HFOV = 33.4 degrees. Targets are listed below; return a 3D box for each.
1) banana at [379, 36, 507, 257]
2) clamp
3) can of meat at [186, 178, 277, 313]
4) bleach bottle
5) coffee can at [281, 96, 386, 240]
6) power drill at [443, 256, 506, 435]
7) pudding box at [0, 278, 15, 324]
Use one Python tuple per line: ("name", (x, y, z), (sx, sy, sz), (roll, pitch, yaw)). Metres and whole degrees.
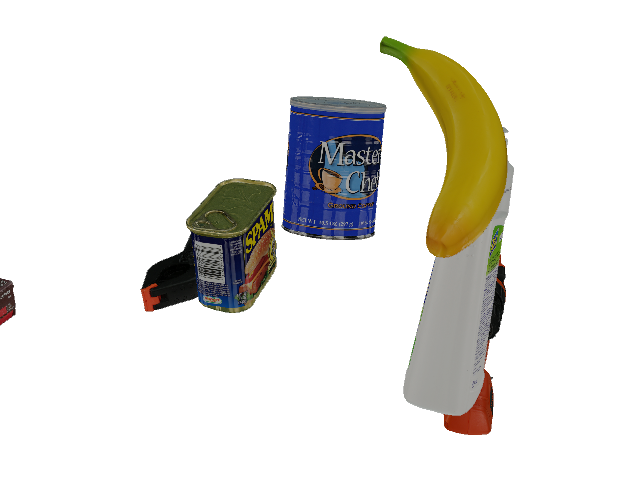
("banana", (0.084, -0.061, 0.676), (0.069, 0.198, 0.037), (-4, -44, -6))
("clamp", (-0.131, 0.029, 1.210), (0.120, 0.039, 0.171), (0, 30, 30))
("can of meat", (-0.076, 0.004, 0.961), (0.057, 0.084, 0.102), (8, 31, 16))
("bleach bottle", (0.128, 0.021, 0.936), (0.068, 0.251, 0.102), (13, 19, 14))
("coffee can", (0.014, -0.079, 1.146), (0.103, 0.140, 0.103), (4, 12, -1))
("power drill", (0.169, 0.114, 1.160), (0.057, 0.188, 0.184), (7, 25, 8))
("pudding box", (-0.331, 0.057, 0.905), (0.114, 0.039, 0.089), (9, 26, 20))
